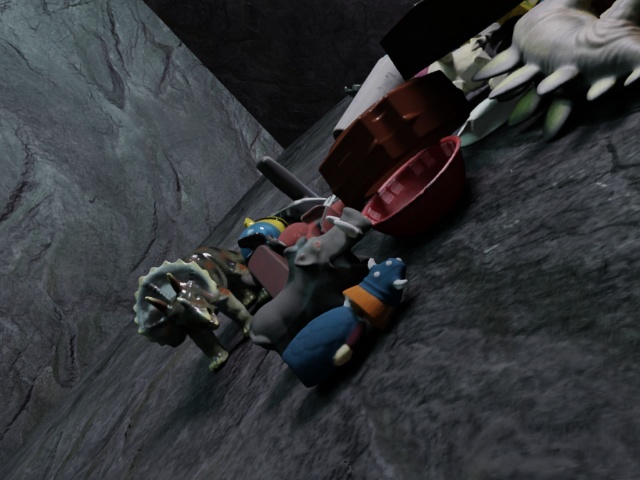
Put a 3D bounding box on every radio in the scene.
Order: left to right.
[{"bbox_3d":[0.198,-0.311,0.724,0.229,0.073,0.131,-35,8,-14],"label":"radio"}]

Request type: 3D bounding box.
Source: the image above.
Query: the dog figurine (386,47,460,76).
[{"bbox_3d":[0.225,-0.306,1.075,0.219,0.191,0.108,4,35,26],"label":"dog figurine"}]

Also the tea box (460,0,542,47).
[{"bbox_3d":[0.300,-0.381,0.909,0.068,0.098,0.169,-54,-4,-11],"label":"tea box"}]

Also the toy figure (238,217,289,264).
[{"bbox_3d":[-0.100,0.003,0.986,0.089,0.082,0.180,0,7,0],"label":"toy figure"}]

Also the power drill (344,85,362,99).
[{"bbox_3d":[0.069,-0.237,1.206,0.232,0.086,0.207,-150,78,-72],"label":"power drill"}]

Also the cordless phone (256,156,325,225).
[{"bbox_3d":[-0.069,-0.083,1.068,0.089,0.184,0.147,-55,16,-24],"label":"cordless phone"}]

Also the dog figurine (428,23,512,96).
[{"bbox_3d":[0.253,-0.284,0.942,0.172,0.121,0.190,-11,-4,2],"label":"dog figurine"}]

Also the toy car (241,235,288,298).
[{"bbox_3d":[-0.056,0.060,0.790,0.089,0.053,0.202,-56,32,1],"label":"toy car"}]

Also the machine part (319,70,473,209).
[{"bbox_3d":[0.107,-0.146,0.791,0.201,0.087,0.201,-32,-8,-35],"label":"machine part"}]

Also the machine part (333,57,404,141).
[{"bbox_3d":[0.095,-0.234,0.944,0.243,0.079,0.079,-57,16,-14],"label":"machine part"}]

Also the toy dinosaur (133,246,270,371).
[{"bbox_3d":[-0.186,0.075,0.917,0.131,0.192,0.405,-39,15,15],"label":"toy dinosaur"}]

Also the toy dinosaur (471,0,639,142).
[{"bbox_3d":[0.276,-0.227,0.617,0.198,0.105,0.472,-40,17,21],"label":"toy dinosaur"}]

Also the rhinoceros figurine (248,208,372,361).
[{"bbox_3d":[-0.003,0.051,0.615,0.190,0.112,0.073,-52,10,4],"label":"rhinoceros figurine"}]

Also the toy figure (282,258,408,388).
[{"bbox_3d":[0.031,0.079,0.539,0.154,0.064,0.057,-41,-25,-7],"label":"toy figure"}]

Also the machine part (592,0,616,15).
[{"bbox_3d":[0.401,-0.368,0.811,0.179,0.056,0.179,-43,13,12],"label":"machine part"}]

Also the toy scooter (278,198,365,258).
[{"bbox_3d":[-0.002,-0.003,0.864,0.184,0.075,0.135,-38,20,16],"label":"toy scooter"}]

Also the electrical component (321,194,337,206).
[{"bbox_3d":[0.035,-0.062,0.985,0.075,0.047,0.119,-34,16,37],"label":"electrical component"}]
